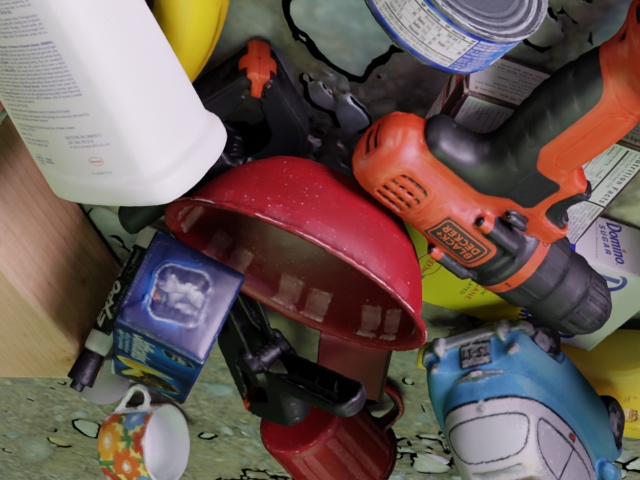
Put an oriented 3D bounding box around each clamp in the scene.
[{"bbox_3d":[-0.044,-0.046,0.640,0.120,0.039,0.172,7,146,-23],"label":"clamp"},{"bbox_3d":[-0.044,0.076,0.775,0.164,0.036,0.210,52,159,9],"label":"clamp"}]

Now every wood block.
[{"bbox_3d":[-0.217,0.002,0.709,0.091,0.090,0.206,-2,143,18],"label":"wood block"}]

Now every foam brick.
[{"bbox_3d":[0.027,0.072,0.768,0.051,0.053,0.078,9,143,3],"label":"foam brick"}]

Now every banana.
[{"bbox_3d":[-0.082,-0.120,0.554,0.069,0.037,0.198,28,143,5],"label":"banana"}]

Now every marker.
[{"bbox_3d":[-0.138,0.047,0.726,0.020,0.121,0.020,24,169,5],"label":"marker"}]

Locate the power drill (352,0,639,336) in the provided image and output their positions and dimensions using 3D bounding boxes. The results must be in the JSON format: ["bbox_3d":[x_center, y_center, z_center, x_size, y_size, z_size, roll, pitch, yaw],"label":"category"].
[{"bbox_3d":[0.137,-0.030,0.530,0.184,0.057,0.188,34,133,-27],"label":"power drill"}]

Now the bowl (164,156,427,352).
[{"bbox_3d":[-0.004,0.001,0.597,0.162,0.055,0.162,25,162,9],"label":"bowl"}]

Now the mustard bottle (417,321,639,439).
[{"bbox_3d":[0.164,0.094,0.755,0.191,0.058,0.096,8,143,6],"label":"mustard bottle"}]

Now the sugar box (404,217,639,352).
[{"bbox_3d":[0.113,0.012,0.667,0.176,0.048,0.093,19,144,-8],"label":"sugar box"}]

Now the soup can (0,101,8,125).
[{"bbox_3d":[-0.210,-0.108,0.575,0.102,0.068,0.069,32,140,-25],"label":"soup can"}]

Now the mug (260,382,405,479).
[{"bbox_3d":[0.014,0.154,0.865,0.117,0.093,0.081,-33,127,6],"label":"mug"}]

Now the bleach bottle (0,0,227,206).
[{"bbox_3d":[-0.138,-0.132,0.496,0.103,0.068,0.251,3,132,34],"label":"bleach bottle"}]

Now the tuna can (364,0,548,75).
[{"bbox_3d":[0.058,-0.117,0.472,0.086,0.086,0.034,28,143,-21],"label":"tuna can"}]

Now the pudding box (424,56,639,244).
[{"bbox_3d":[0.113,-0.049,0.590,0.113,0.039,0.090,16,141,-10],"label":"pudding box"}]
